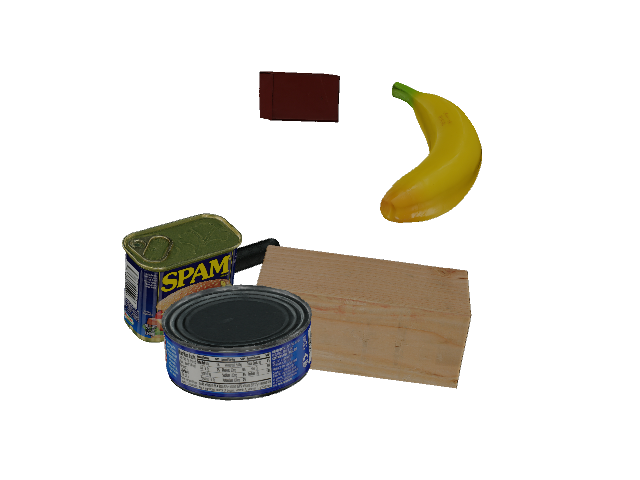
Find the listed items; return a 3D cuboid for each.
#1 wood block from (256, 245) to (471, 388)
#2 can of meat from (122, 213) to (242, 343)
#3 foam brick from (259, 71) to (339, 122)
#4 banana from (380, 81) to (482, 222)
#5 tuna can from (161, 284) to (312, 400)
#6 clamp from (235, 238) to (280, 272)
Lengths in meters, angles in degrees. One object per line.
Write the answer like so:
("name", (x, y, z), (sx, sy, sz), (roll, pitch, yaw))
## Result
("wood block", (0.039, 0.075, 1.068), (0.206, 0.090, 0.090), (7, 28, 2))
("can of meat", (-0.123, 0.033, 0.936), (0.101, 0.084, 0.058), (-18, 41, -34))
("foam brick", (-0.023, -0.156, 1.158), (0.078, 0.051, 0.053), (0, 11, -18))
("banana", (0.080, -0.058, 0.754), (0.069, 0.037, 0.197), (5, 30, 3))
("tuna can", (-0.047, 0.057, 0.612), (0.086, 0.034, 0.086), (-2, 21, 0))
("clamp", (-0.127, 0.032, 1.212), (0.120, 0.039, 0.171), (0, 31, 30))
